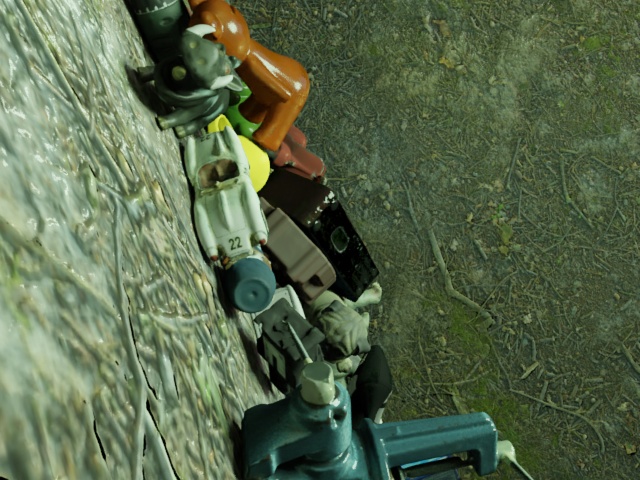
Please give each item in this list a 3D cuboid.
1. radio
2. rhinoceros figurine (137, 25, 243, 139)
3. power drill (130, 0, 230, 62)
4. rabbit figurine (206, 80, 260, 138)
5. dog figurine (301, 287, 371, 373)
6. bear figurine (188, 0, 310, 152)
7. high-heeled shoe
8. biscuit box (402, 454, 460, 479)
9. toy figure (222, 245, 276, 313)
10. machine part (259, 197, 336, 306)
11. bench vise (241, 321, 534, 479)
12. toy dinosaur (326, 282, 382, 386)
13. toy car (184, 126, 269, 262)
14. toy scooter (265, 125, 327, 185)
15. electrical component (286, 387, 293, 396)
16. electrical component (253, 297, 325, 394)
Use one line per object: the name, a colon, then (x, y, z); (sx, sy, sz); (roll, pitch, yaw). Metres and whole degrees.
radio: (-0.002, -0.003, 0.849); (0.131, 0.073, 0.229); (24, -22, 42)
rhinoceros figurine: (-0.138, -0.173, 0.606); (0.190, 0.112, 0.073); (178, -107, -83)
power drill: (-0.186, -0.320, 0.756); (0.207, 0.086, 0.231); (-81, 159, -56)
rabbit figurine: (-0.175, -0.237, 0.903); (0.170, 0.121, 0.159); (48, 18, -27)
dog figurine: (0.014, 0.111, 0.810); (0.190, 0.121, 0.172); (113, -39, -58)
bear figurine: (-0.110, -0.227, 0.723); (0.195, 0.132, 0.120); (20, 29, -43)
high-heeled shoe: (0.063, 0.265, 0.871); (0.248, 0.086, 0.145); (110, -13, -64)
biscuit box: (0.170, 0.474, 1.061); (0.059, 0.203, 0.062); (-114, -177, -61)
toy figure: (-0.086, 0.037, 0.633); (0.154, 0.058, 0.064); (-124, -162, -72)
machine part: (-0.057, 0.018, 0.774); (0.179, 0.056, 0.179); (43, -14, 14)
bench vise: (0.056, 0.187, 0.470); (0.129, 0.241, 0.223); (-120, -156, -73)
toy dinosaur: (0.020, 0.192, 1.018); (0.131, 0.192, 0.405); (113, -21, -52)
toy car: (-0.112, -0.057, 0.625); (0.056, 0.073, 0.202); (73, -3, -50)
toy scooter: (-0.045, -0.145, 0.937); (0.135, 0.075, 0.184); (32, 18, -10)
electrical component: (0.001, 0.253, 0.754); (0.114, 0.058, 0.134); (61, 7, -70)
electrical component: (-0.034, 0.131, 0.619); (0.075, 0.048, 0.119); (38, -31, 32)
